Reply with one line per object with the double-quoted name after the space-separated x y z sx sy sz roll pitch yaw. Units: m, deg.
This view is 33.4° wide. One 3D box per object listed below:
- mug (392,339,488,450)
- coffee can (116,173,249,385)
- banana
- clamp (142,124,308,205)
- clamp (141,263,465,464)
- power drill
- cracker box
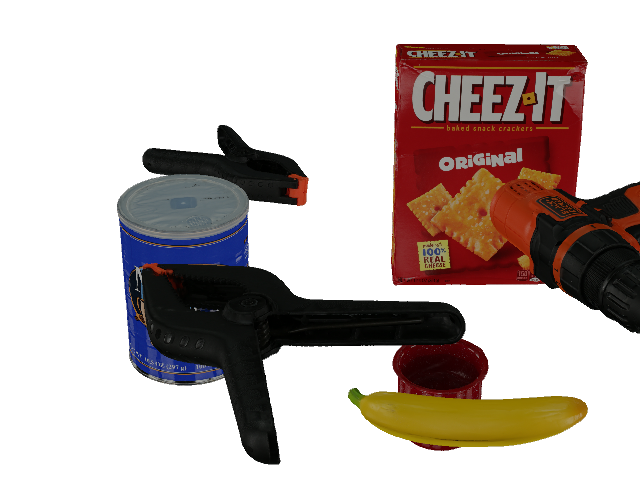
0.126 0.148 1.068 0.093 0.081 0.117 22 39 35 "mug"
-0.108 0.031 0.864 0.103 0.140 0.103 1 28 -1 "coffee can"
0.118 0.139 0.861 0.198 0.037 0.069 4 26 7 "banana"
-0.089 -0.070 1.048 0.120 0.039 0.172 -25 36 -35 "clamp"
-0.030 0.051 0.643 0.164 0.036 0.210 -22 30 -33 "clamp"
0.235 -0.006 0.732 0.187 0.057 0.185 -11 29 -18 "power drill"
0.147 -0.066 0.967 0.164 0.214 0.072 1 23 1 "cracker box"
